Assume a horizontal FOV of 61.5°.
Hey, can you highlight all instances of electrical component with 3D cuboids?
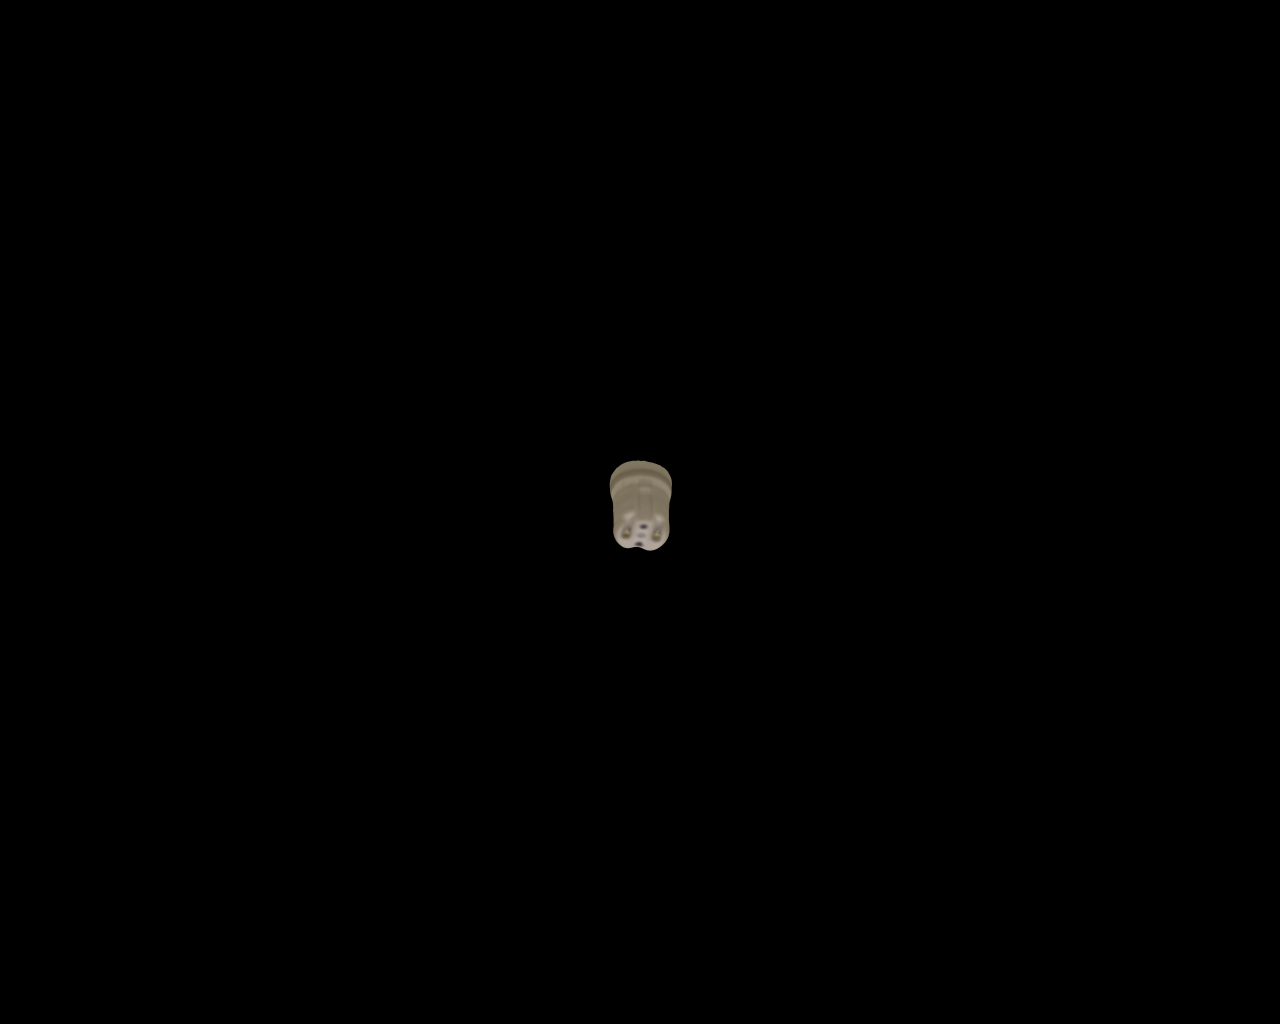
[{"bbox_3d":[0.001,-0.003,0.650,0.040,0.046,0.040,0,-39,0],"label":"electrical component"}]
